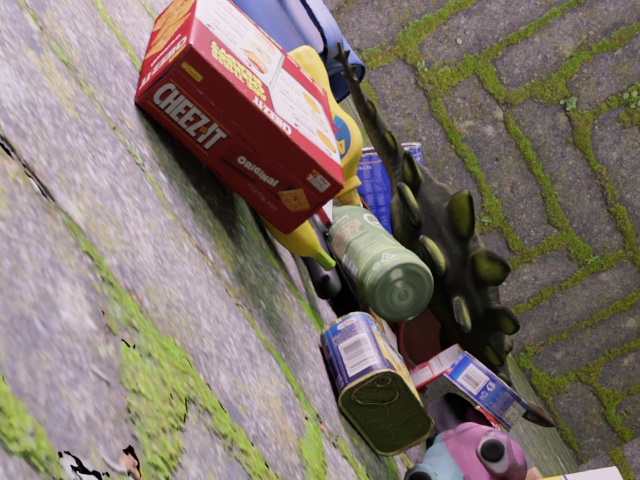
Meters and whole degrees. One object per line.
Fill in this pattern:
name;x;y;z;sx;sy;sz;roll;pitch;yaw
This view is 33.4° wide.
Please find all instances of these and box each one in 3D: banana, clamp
banana;-0.048;-0.054;0.989;0.198;0.037;0.069;64;10;29
clamp;-0.007;0.001;1.053;0.120;0.039;0.171;67;1;-64

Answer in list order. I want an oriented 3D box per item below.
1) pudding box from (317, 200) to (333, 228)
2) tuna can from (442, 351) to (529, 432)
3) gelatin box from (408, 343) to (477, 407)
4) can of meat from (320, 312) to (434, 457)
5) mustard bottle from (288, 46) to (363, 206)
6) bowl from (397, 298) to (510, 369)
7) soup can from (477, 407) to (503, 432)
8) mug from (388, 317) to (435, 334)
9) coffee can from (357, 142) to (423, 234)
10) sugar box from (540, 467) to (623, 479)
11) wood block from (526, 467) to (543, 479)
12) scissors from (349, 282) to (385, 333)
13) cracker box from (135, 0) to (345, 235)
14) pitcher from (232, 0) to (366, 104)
pudding box;-0.022;-0.059;1.146;0.090;0.039;0.113;59;11;-14
tuna can;0.164;0.149;1.056;0.086;0.034;0.086;41;-1;1
gelatin box;0.126;0.159;1.127;0.073;0.089;0.030;54;8;-37
can of meat;0.047;0.122;0.917;0.102;0.057;0.084;55;9;-38
mustard bottle;-0.006;-0.120;1.236;0.191;0.096;0.058;61;9;-1
bowl;0.152;0.120;1.308;0.162;0.162;0.055;59;-22;-15
soup can;0.187;0.232;1.307;0.068;0.068;0.102;56;10;-28
mug;0.121;0.075;1.382;0.093;0.081;0.117;55;11;-35
coffee can;0.086;-0.047;1.356;0.102;0.103;0.140;-62;144;-79
sugar box;0.245;0.297;1.115;0.093;0.176;0.048;-109;-159;-44
wood block;0.248;0.368;1.161;0.090;0.090;0.206;52;12;-45
scissors;0.046;0.051;1.253;0.096;0.016;0.201;60;9;-15
cracker box;-0.066;-0.118;0.885;0.164;0.072;0.213;41;18;-22
pitcher;-0.052;-0.280;1.346;0.243;0.149;0.144;59;21;12
